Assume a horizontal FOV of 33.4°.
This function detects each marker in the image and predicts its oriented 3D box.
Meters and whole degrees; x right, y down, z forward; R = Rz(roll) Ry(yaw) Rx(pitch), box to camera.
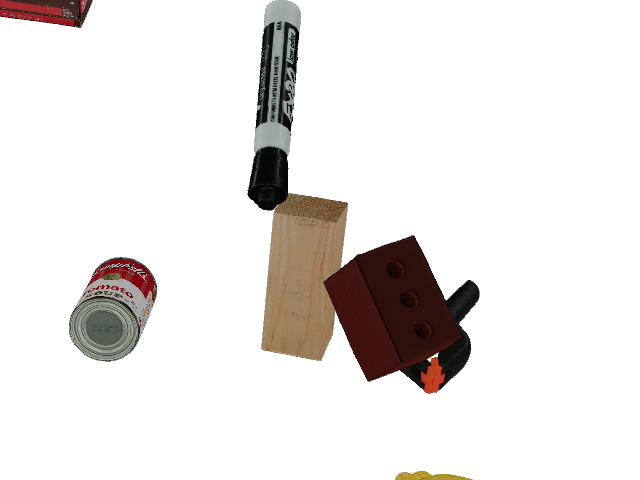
[{"bbox_3d":[-0.022,-0.067,0.521,0.020,0.121,0.020,2,-32,1],"label":"marker"}]

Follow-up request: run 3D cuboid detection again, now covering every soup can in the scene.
[{"bbox_3d":[-0.200,0.066,1.032,0.068,0.068,0.102,0,20,1],"label":"soup can"}]

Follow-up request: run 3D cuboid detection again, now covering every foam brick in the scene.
[{"bbox_3d":[0.047,0.046,0.715,0.052,0.078,0.051,-19,-11,-32],"label":"foam brick"}]

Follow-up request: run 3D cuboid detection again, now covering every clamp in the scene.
[{"bbox_3d":[0.107,0.081,0.997,0.120,0.039,0.171,-7,32,-6],"label":"clamp"}]

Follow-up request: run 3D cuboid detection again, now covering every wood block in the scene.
[{"bbox_3d":[-0.023,0.049,1.486,0.090,0.206,0.090,10,22,8],"label":"wood block"}]

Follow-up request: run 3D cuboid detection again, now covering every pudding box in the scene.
[{"bbox_3d":[-0.235,-0.224,0.896,0.090,0.039,0.113,8,36,-5],"label":"pudding box"}]

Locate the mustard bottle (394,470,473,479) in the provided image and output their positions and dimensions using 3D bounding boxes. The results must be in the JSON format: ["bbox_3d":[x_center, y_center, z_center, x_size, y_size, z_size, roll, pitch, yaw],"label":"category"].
[{"bbox_3d":[0.126,0.248,0.905,0.096,0.058,0.192,-18,27,-28],"label":"mustard bottle"}]
